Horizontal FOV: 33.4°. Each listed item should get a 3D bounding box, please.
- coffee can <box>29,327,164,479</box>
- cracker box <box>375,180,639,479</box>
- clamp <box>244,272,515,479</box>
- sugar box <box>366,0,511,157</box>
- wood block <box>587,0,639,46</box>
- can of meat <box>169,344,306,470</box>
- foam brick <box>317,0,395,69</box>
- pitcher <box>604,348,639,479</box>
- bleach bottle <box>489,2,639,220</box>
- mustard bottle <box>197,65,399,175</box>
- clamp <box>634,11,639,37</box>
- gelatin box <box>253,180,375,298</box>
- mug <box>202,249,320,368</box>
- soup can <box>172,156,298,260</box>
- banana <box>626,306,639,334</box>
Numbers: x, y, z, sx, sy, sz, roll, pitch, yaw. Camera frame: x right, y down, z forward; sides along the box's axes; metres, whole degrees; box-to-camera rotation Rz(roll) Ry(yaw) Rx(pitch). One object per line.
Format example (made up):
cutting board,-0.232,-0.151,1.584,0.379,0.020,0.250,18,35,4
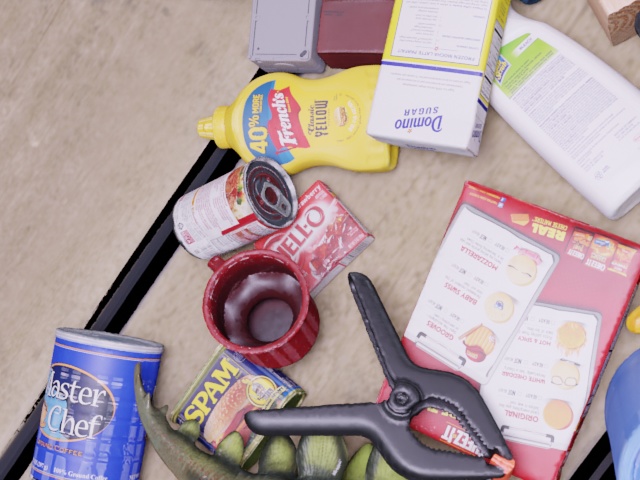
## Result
coffee can,-0.209,0.160,1.004,0.103,0.102,0.140,9,87,19
cracker box,0.164,0.078,0.905,0.164,0.072,0.214,22,92,21
clamp,0.066,0.124,0.863,0.210,0.036,0.164,23,66,15
sugar box,0.105,-0.164,0.908,0.093,0.048,0.176,12,89,23
wood block,0.239,-0.284,0.910,0.091,0.090,0.206,-28,76,13
can of meat,-0.075,0.153,0.985,0.084,0.057,0.102,37,96,16
foam brick,0.042,-0.189,0.984,0.078,0.051,0.053,4,84,18
pitcher,0.269,0.158,0.771,0.145,0.242,0.149,-25,85,16
bleach bottle,0.199,-0.138,0.923,0.102,0.068,0.251,-43,71,9
mustard bottle,-0.024,-0.109,0.995,0.192,0.058,0.096,-1,89,19
clamp,0.321,-0.124,0.848,0.120,0.039,0.171,-9,81,17
gelatin box,-0.007,0.001,0.991,0.089,0.030,0.073,-44,73,9
mug,-0.055,0.057,0.935,0.117,0.081,0.093,39,82,22
soup can,-0.079,-0.027,0.983,0.102,0.068,0.068,-23,76,38
banana,0.333,0.016,0.859,0.198,0.069,0.037,-45,31,8
